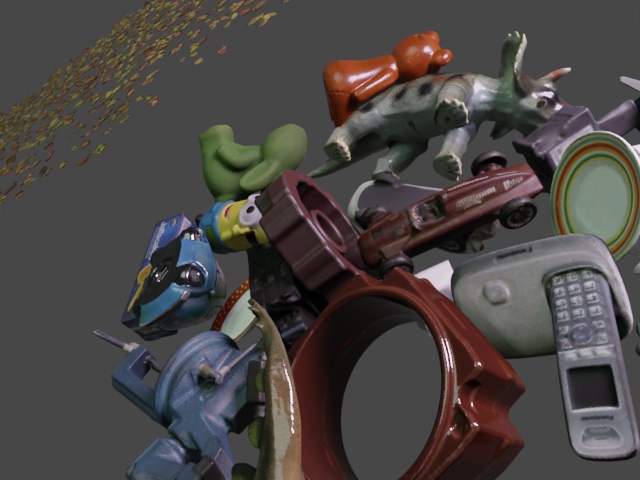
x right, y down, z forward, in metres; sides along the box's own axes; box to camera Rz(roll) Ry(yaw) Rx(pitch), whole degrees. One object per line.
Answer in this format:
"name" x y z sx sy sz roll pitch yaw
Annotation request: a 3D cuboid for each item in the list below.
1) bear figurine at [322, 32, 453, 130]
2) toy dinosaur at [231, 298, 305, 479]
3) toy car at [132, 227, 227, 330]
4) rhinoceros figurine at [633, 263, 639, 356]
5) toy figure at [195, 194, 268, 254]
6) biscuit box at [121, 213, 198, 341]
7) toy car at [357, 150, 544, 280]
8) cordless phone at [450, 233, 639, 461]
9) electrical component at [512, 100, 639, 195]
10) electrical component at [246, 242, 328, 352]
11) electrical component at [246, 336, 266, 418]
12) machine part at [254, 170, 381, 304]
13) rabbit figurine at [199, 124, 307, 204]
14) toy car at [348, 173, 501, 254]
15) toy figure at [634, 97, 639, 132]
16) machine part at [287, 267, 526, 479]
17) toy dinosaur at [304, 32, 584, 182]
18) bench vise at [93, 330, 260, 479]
"bear figurine" 0.106 -0.246 0.850 0.196 0.131 0.120 -15 43 -1
"toy dinosaur" -0.026 0.264 0.373 0.199 0.105 0.471 -18 62 45
"toy car" -0.182 0.064 0.744 0.109 0.102 0.162 -33 33 20
"rhinoceros figurine" 0.307 0.084 0.408 0.112 0.073 0.190 -25 42 31
"toy figure" -0.117 -0.019 0.801 0.180 0.089 0.082 -11 60 39
"biscuit box" -0.239 0.052 0.833 0.063 0.059 0.203 -17 44 23
"toy car" 0.131 -0.028 0.573 0.202 0.053 0.089 -26 47 15
"cordless phone" 0.192 0.095 0.462 0.147 0.088 0.184 -19 50 36
"electrical component" 0.284 -0.110 0.591 0.119 0.074 0.048 -38 18 4
"electrical component" -0.028 0.072 0.620 0.058 0.114 0.134 -32 40 13
"electrical component" -0.046 0.148 0.553 0.021 0.063 0.094 -14 66 37
"machine part" -0.001 -0.002 0.624 0.056 0.179 0.179 -38 39 15
"rabbit figurine" -0.101 -0.124 0.854 0.170 0.121 0.159 -20 50 24
"toy car" 0.122 -0.033 0.657 0.202 0.056 0.073 15 68 40
"toy figure" 0.414 -0.165 0.573 0.154 0.057 0.064 -27 46 5
"machine part" 0.057 0.141 0.477 0.201 0.087 0.201 -51 39 13
"toy dinosaur" 0.140 -0.167 0.734 0.405 0.131 0.192 1 40 42
"bench vise" -0.162 0.183 0.595 0.241 0.128 0.223 19 60 37
